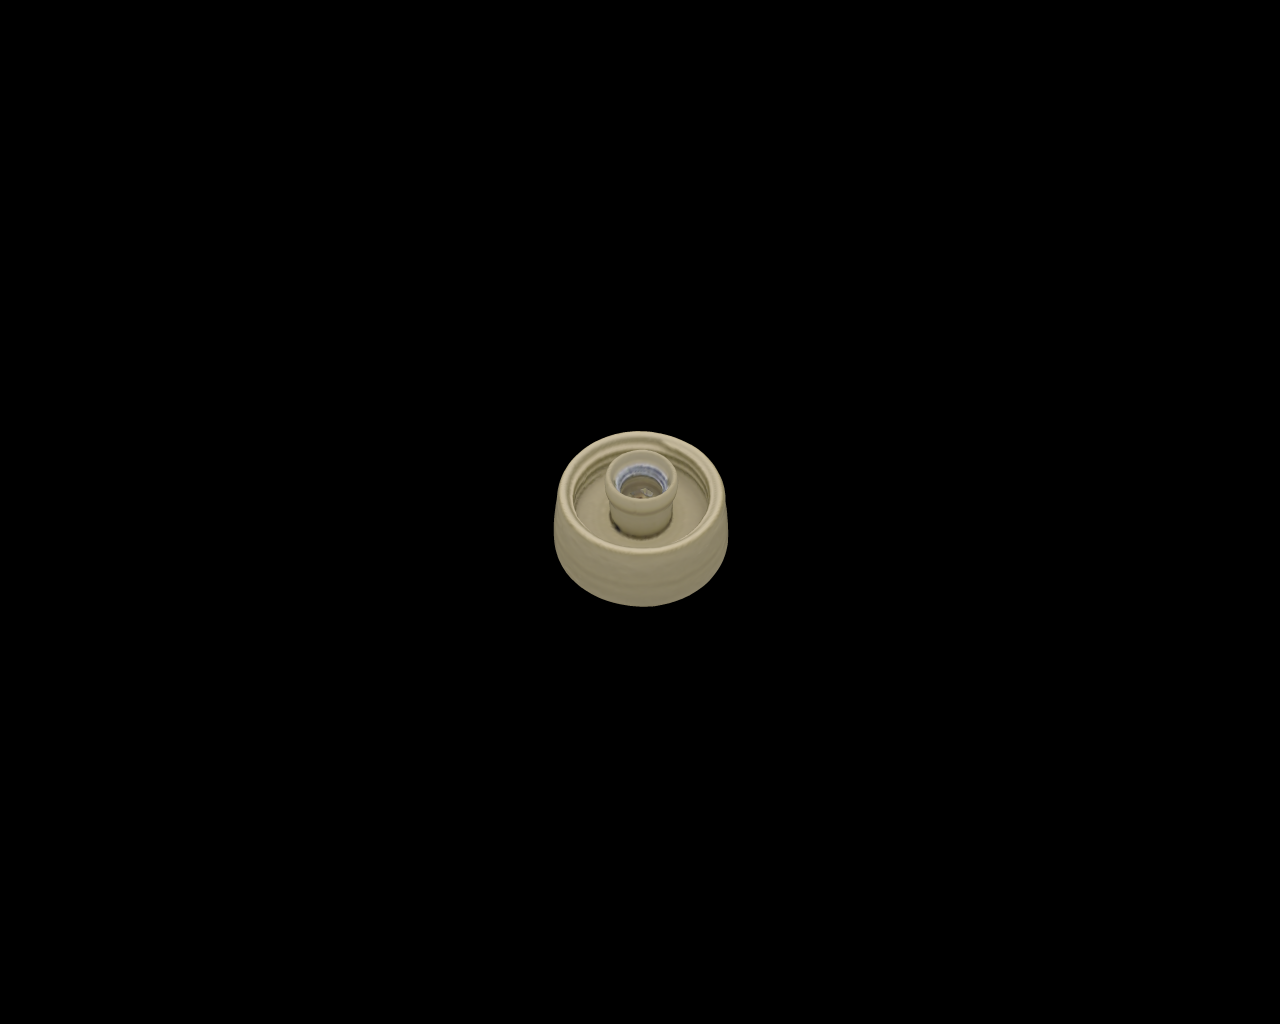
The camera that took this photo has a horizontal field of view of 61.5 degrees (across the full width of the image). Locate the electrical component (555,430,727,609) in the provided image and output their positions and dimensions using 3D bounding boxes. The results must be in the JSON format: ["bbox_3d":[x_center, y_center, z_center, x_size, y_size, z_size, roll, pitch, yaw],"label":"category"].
[{"bbox_3d":[0.001,-0.003,0.650,0.108,0.108,0.060,0,-41,0],"label":"electrical component"}]
